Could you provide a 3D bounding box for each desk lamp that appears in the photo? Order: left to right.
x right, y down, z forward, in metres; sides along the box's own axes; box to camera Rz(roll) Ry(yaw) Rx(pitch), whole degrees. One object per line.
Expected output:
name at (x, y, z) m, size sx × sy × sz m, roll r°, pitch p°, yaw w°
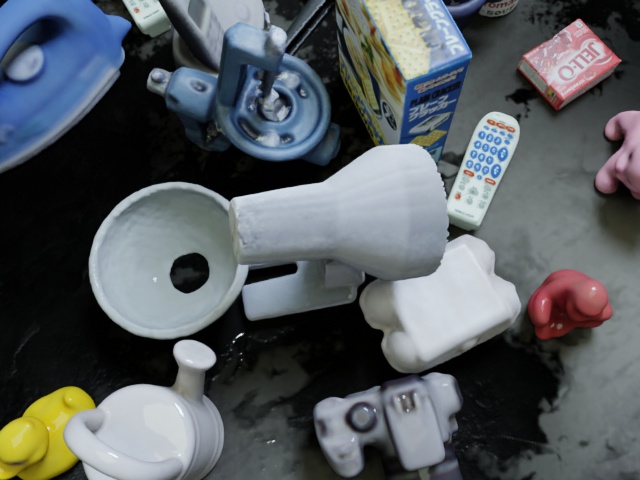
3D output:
desk lamp at (0.005, 0.002, 0.538) m, size 0.203 × 0.213 × 0.118 m, roll -12°, pitch 74°, yaw 1°

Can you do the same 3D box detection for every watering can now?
watering can at (-0.155, 0.172, 0.511) m, size 0.101 × 0.194 × 0.173 m, roll 8°, pitch 75°, yaw 7°

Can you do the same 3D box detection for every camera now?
camera at (0.075, 0.203, 0.535) m, size 0.143 × 0.101 × 0.137 m, roll -15°, pitch 74°, yaw 0°

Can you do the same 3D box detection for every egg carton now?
egg carton at (0.123, 0.067, 0.587) m, size 0.150 × 0.069 × 0.107 m, roll -28°, pitch 74°, yaw -4°

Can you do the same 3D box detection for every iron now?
iron at (-0.343, -0.197, 0.656) m, size 0.118 × 0.141 × 0.258 m, roll 31°, pitch 79°, yaw 12°

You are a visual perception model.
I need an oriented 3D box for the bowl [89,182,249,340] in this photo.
bowl at (-0.152, 0.027, 0.614) m, size 0.167 × 0.075 × 0.167 m, roll -1°, pitch 74°, yaw 4°

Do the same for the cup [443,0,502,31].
cup at (0.158, -0.273, 0.668) m, size 0.117 × 0.095 × 0.092 m, roll 0°, pitch 74°, yaw 4°

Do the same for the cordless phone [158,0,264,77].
cordless phone at (-0.125, -0.263, 0.637) m, size 0.094 × 0.185 × 0.147 m, roll 3°, pitch 74°, yaw 5°

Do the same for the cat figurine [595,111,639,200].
cat figurine at (0.342, -0.094, 0.593) m, size 0.067 × 0.118 × 0.128 m, roll 13°, pitch 75°, yaw 8°

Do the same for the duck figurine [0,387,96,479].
duck figurine at (-0.279, 0.194, 0.569) m, size 0.077 × 0.086 × 0.105 m, roll 37°, pitch 80°, yaw 13°

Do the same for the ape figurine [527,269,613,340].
ape figurine at (0.253, 0.062, 0.568) m, size 0.077 × 0.092 × 0.076 m, roll 17°, pitch 76°, yaw 9°

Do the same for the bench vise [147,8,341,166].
bench vise at (-0.086, -0.143, 0.582) m, size 0.207 × 0.220 × 0.121 m, roll -3°, pitch 74°, yaw 3°
